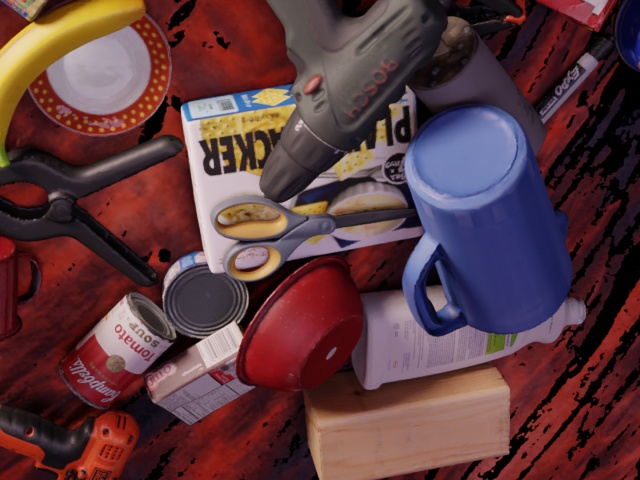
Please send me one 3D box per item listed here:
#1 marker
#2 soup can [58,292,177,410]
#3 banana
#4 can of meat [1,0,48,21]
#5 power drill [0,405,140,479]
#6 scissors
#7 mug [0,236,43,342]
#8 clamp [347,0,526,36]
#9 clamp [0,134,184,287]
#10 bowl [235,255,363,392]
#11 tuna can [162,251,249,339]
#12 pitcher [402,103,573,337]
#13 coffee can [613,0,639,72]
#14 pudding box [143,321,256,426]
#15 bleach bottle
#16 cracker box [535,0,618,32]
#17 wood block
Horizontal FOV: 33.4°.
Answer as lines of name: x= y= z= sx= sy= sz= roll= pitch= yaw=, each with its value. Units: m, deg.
marker: x=0.249 y=-0.157 z=1.062 sx=0.020 sy=0.020 sz=0.121 roll=37 pitch=103 yaw=-25
soup can: x=-0.200 y=0.109 z=1.061 sx=0.102 sy=0.068 sz=0.068 roll=-44 pitch=116 yaw=9
banana: x=-0.238 y=-0.154 z=0.923 sx=0.198 sy=0.037 sz=0.069 roll=-44 pitch=131 yaw=11
can of meat: x=-0.246 y=-0.245 z=0.883 sx=0.084 sy=0.057 sz=0.102 roll=36 pitch=103 yaw=-20
power drill: x=-0.297 y=0.225 z=1.093 sx=0.187 sy=0.057 sz=0.185 roll=18 pitch=123 yaw=-19
scissors: x=-0.007 y=0.001 z=1.007 sx=0.201 sy=0.016 sz=0.096 roll=6 pitch=117 yaw=-16
mug: x=-0.314 y=0.041 z=0.998 sx=0.117 sy=0.093 sz=0.081 roll=-10 pitch=115 yaw=-39
clamp: x=0.095 y=-0.211 z=0.958 sx=0.171 sy=0.039 sz=0.120 roll=15 pitch=153 yaw=-9
clamp: x=-0.232 y=-0.045 z=0.994 sx=0.209 sy=0.036 sz=0.165 roll=14 pitch=118 yaw=-16
bowl: x=-0.008 y=0.095 z=1.054 sx=0.162 sy=0.055 sz=0.162 roll=-39 pitch=152 yaw=-26
tuna can: x=-0.116 y=0.055 z=1.072 sx=0.086 sy=0.034 sz=0.086 roll=-5 pitch=116 yaw=-10
pitcher: x=0.148 y=-0.010 z=0.989 sx=0.145 sy=0.149 sz=0.242 roll=-1 pitch=152 yaw=19
coffee can: x=0.354 y=-0.187 z=1.003 sx=0.102 sy=0.140 sz=0.103 roll=-5 pitch=116 yaw=-11
pudding box: x=-0.111 y=0.139 z=1.091 sx=0.113 sy=0.039 sz=0.090 roll=-29 pitch=150 yaw=4
bleach bottle: x=0.162 y=0.094 z=1.139 sx=0.250 sy=0.068 sz=0.102 roll=-5 pitch=117 yaw=-13
cracker box: x=0.197 y=-0.305 z=0.950 sx=0.213 sy=0.072 sz=0.164 roll=21 pitch=109 yaw=-22
wood block: x=0.092 y=0.190 z=1.152 sx=0.206 sy=0.091 sz=0.090 roll=-8 pitch=116 yaw=-8
